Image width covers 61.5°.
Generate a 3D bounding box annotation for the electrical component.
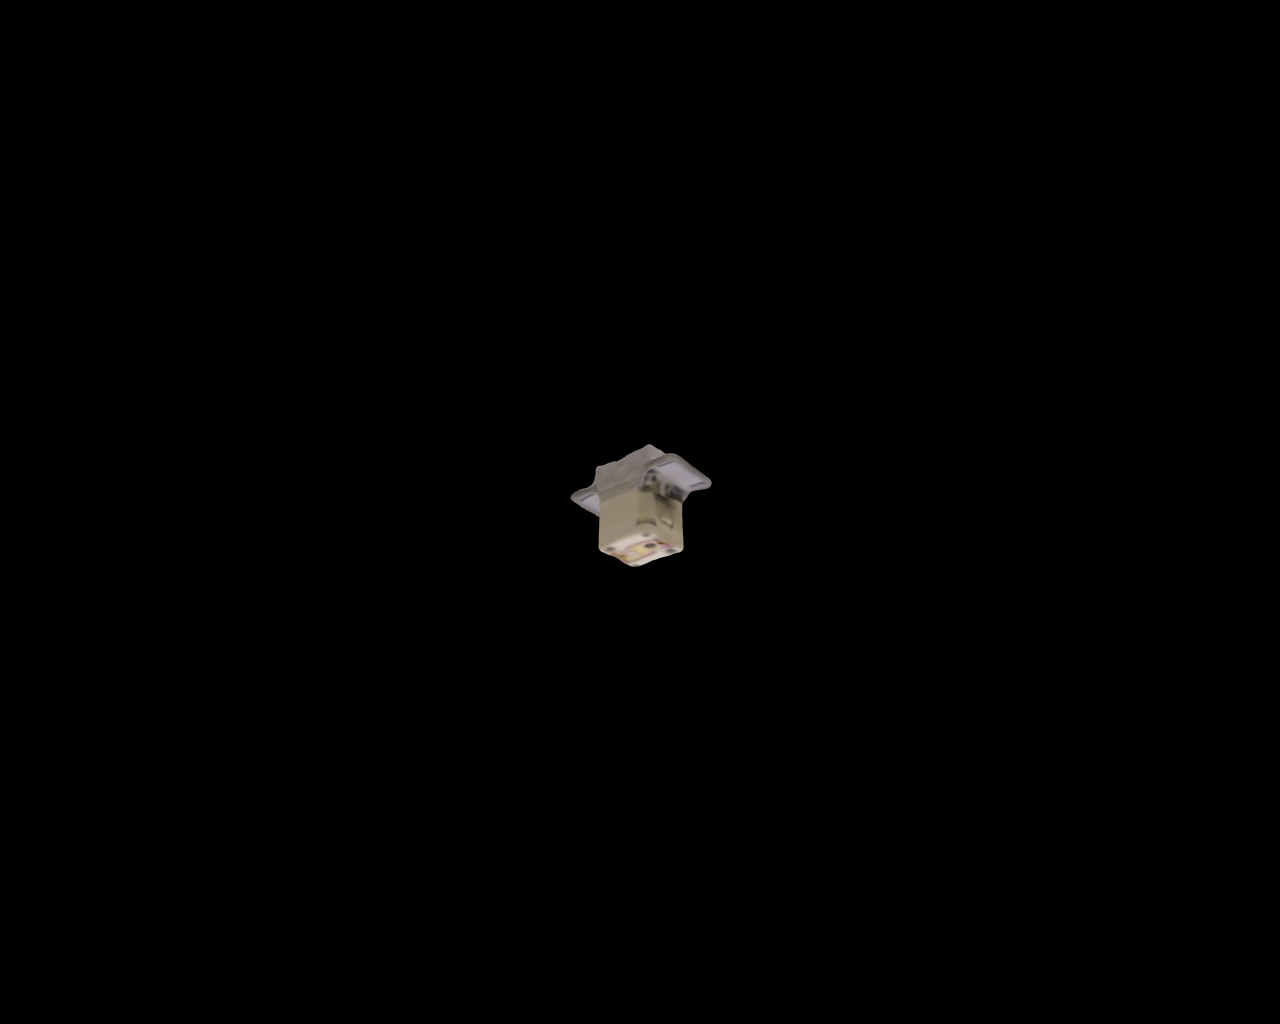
[{"bbox_3d":[0.001,-0.003,0.650,0.081,0.064,0.042,-22,-36,34],"label":"electrical component"}]
